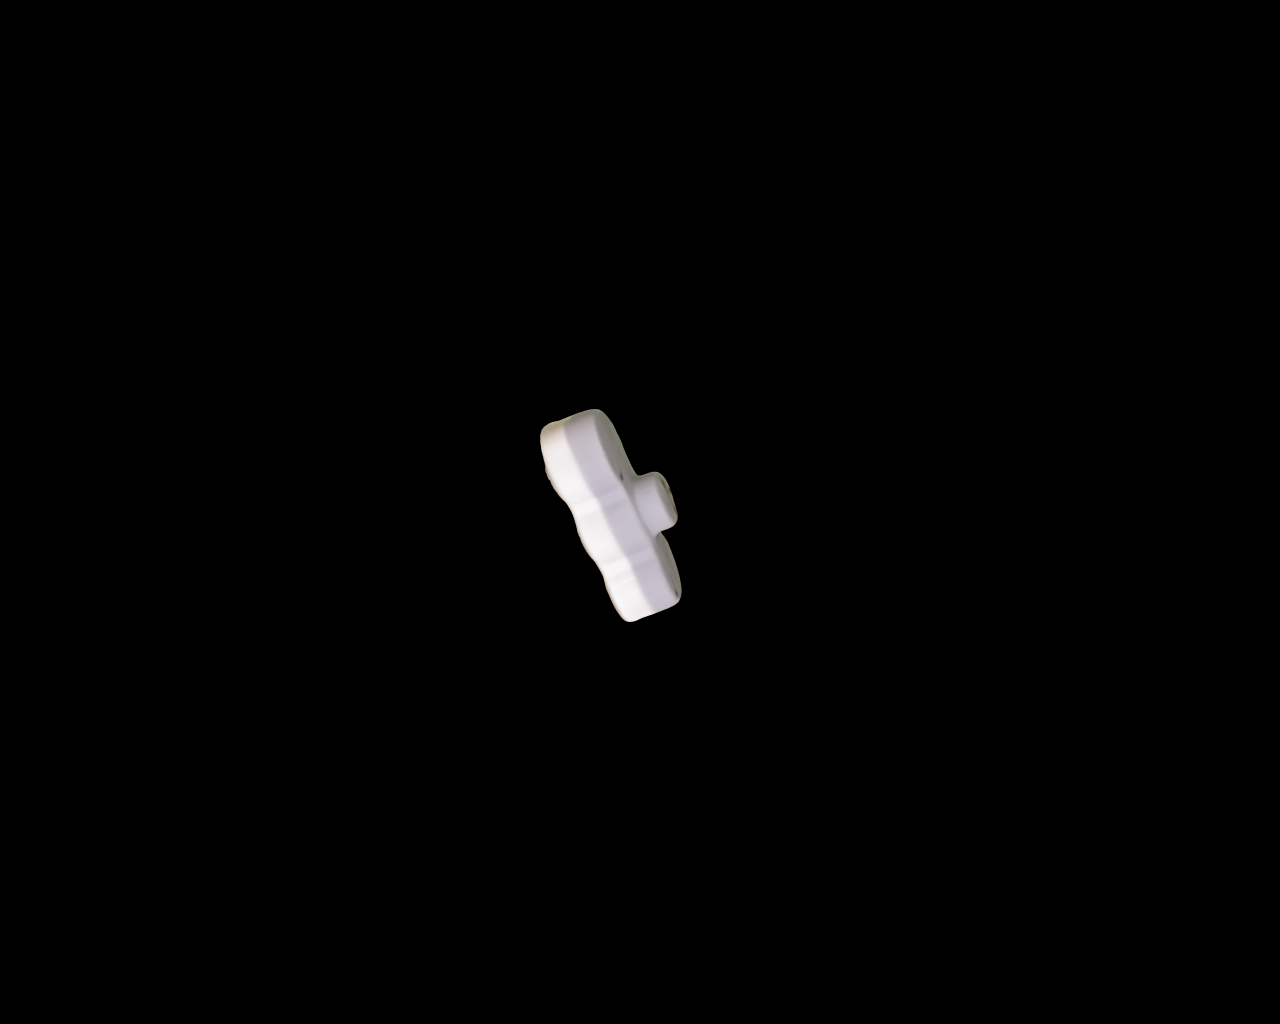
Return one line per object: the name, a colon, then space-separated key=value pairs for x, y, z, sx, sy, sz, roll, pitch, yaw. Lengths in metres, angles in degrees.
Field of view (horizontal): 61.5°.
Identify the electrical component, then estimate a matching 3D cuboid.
electrical component: x=0.001 y=-0.003 z=0.650 sx=0.074 sy=0.138 sz=0.052 roll=-20 pitch=24 yaw=9
